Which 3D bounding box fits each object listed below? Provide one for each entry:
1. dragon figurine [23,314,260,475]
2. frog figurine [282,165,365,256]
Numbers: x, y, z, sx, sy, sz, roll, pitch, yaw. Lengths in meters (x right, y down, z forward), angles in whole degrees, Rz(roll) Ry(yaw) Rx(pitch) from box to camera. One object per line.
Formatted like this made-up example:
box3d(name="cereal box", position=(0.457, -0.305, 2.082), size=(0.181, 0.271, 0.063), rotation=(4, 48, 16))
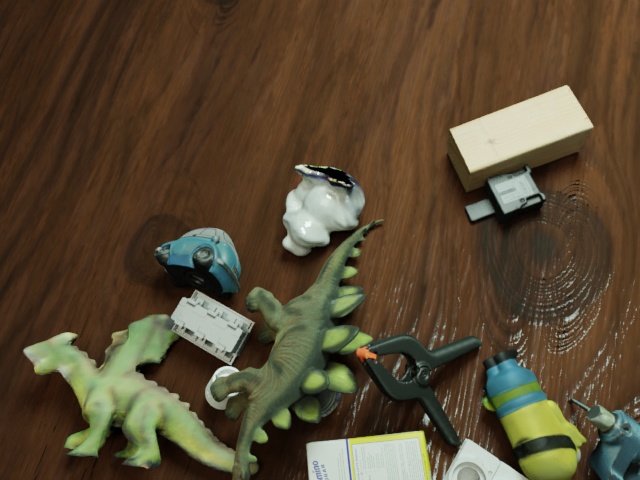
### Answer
box3d(name="dragon figurine", position=(-0.287, 0.237, 0.849), size=(0.410, 0.120, 0.248), rotation=(7, 64, -1))
box3d(name="frog figurine", position=(0.003, -0.046, 0.907), size=(0.137, 0.124, 0.157), rotation=(17, 110, 9))
